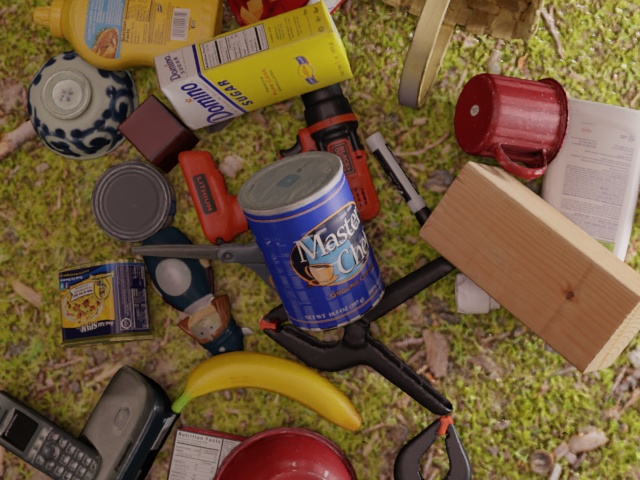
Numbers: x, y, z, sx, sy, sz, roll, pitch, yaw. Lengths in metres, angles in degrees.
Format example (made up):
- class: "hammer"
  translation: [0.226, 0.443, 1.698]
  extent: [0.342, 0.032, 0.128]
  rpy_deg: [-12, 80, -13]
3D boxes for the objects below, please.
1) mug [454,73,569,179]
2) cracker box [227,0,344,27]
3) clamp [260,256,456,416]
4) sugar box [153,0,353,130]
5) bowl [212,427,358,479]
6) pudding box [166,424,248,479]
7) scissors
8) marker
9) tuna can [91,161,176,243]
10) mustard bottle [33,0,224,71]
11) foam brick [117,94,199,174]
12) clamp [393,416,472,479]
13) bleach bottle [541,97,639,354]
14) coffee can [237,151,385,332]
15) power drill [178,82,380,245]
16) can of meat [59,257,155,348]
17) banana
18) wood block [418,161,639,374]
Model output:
- class: "mug"
  translation: [0.187, -0.110, 1.049]
  extent: [0.081, 0.093, 0.117]
  rpy_deg: [5, 57, -22]
- class: "cracker box"
  translation: [-0.034, -0.300, 1.043]
  extent: [0.072, 0.214, 0.164]
  rpy_deg: [-23, 83, -31]
- class: "clamp"
  translation: [0.044, 0.082, 1.086]
  extent: [0.210, 0.036, 0.164]
  rpy_deg: [11, 102, 12]
- class: "sugar box"
  translation: [-0.064, -0.168, 1.047]
  extent: [0.176, 0.093, 0.048]
  rpy_deg: [-20, 65, 7]
- class: "bowl"
  translation: [-0.030, 0.270, 1.061]
  extent: [0.162, 0.055, 0.162]
  rpy_deg: [0, 89, -14]
- class: "pudding box"
  translation: [-0.113, 0.254, 1.102]
  extent: [0.090, 0.039, 0.113]
  rpy_deg: [10, 86, 6]
- class: "scissors"
  translation: [-0.084, 0.027, 1.089]
  extent: [0.201, 0.016, 0.096]
  rpy_deg: [-10, 127, -2]
- class: "marker"
  translation: [0.087, -0.058, 1.111]
  extent: [0.020, 0.020, 0.121]
  rpy_deg: [-33, 84, 3]
- class: "tuna can"
  translation: [-0.196, -0.039, 1.130]
  extent: [0.086, 0.033, 0.086]
  rpy_deg: [0, 87, 5]
- class: "mustard bottle"
  translation: [-0.199, -0.221, 1.098]
  extent: [0.191, 0.058, 0.096]
  rpy_deg: [6, 88, 2]
- class: "foam brick"
  translation: [-0.167, -0.110, 1.110]
  extent: [0.053, 0.078, 0.051]
  rpy_deg: [-44, 83, -1]
- class: "clamp"
  translation: [0.098, 0.262, 1.082]
  extent: [0.120, 0.039, 0.171]
  rpy_deg: [6, 84, 0]
- class: "bleach bottle"
  translation: [0.258, -0.010, 1.071]
  extent: [0.102, 0.068, 0.251]
  rpy_deg: [13, 91, 11]
- class: "coffee can"
  translation: [-0.007, 0.001, 1.013]
  extent: [0.103, 0.103, 0.140]
  rpy_deg: [-19, 118, 4]
- class: "power drill"
  translation: [-0.047, -0.084, 1.106]
  extent: [0.187, 0.057, 0.184]
  rpy_deg: [-18, 85, 4]
- class: "can of meat"
  translation: [-0.223, 0.066, 1.102]
  extent: [0.102, 0.057, 0.084]
  rpy_deg: [-10, 82, 34]
- class: "banana"
  translation: [-0.051, 0.151, 1.090]
  extent: [0.197, 0.037, 0.069]
  rpy_deg: [8, 88, -10]
- class: "wood block"
  translation: [0.207, 0.023, 1.011]
  extent: [0.206, 0.090, 0.091]
  rpy_deg: [42, 110, 25]
